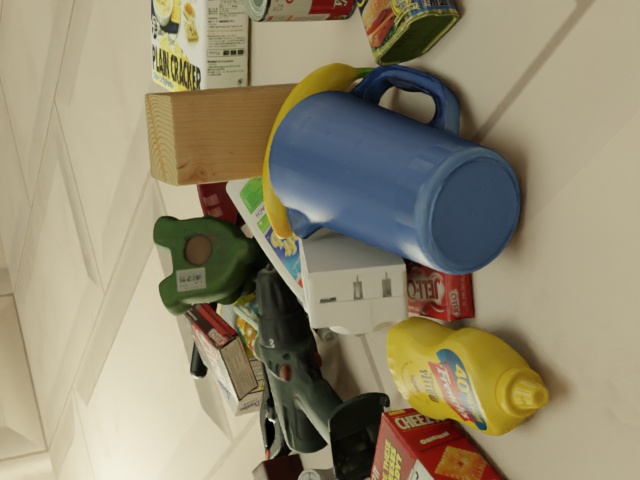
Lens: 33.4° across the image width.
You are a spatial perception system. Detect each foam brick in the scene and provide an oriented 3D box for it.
[{"bbox_3d":[-0.048,0.324,1.379,0.051,0.052,0.078,125,133,-55],"label":"foam brick"}]

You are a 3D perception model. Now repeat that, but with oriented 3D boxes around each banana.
[{"bbox_3d":[-0.016,-0.101,1.063,0.198,0.069,0.037,-62,1,1],"label":"banana"}]

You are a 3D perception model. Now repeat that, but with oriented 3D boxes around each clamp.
[{"bbox_3d":[-0.153,0.079,1.481,0.210,0.036,0.164,106,168,-45],"label":"clamp"},{"bbox_3d":[-0.047,0.215,1.363,0.120,0.039,0.171,-140,45,-62],"label":"clamp"}]

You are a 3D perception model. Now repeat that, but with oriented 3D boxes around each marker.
[{"bbox_3d":[-0.015,0.085,1.279,0.121,0.020,0.020,46,137,52],"label":"marker"}]

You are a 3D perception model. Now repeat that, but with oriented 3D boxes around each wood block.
[{"bbox_3d":[-0.069,-0.115,1.117,0.090,0.205,0.091,19,115,62],"label":"wood block"}]

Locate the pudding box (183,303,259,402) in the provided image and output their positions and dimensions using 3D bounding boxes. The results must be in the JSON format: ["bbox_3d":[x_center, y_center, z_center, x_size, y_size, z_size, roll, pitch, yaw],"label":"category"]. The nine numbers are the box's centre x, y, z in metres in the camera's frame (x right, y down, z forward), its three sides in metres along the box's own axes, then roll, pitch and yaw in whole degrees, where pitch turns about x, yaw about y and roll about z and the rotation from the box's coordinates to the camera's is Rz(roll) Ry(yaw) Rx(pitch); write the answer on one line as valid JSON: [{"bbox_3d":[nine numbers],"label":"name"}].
[{"bbox_3d":[-0.127,0.141,1.370,0.090,0.039,0.113,41,158,40],"label":"pudding box"}]

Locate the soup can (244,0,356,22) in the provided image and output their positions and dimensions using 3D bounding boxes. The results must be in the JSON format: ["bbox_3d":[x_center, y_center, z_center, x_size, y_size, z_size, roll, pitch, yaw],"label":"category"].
[{"bbox_3d":[-0.021,-0.259,1.096,0.069,0.102,0.068,29,122,60],"label":"soup can"}]

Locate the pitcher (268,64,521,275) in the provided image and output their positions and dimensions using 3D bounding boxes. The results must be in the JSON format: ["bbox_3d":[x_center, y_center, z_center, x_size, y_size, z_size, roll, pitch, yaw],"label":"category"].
[{"bbox_3d":[0.069,-0.062,0.957,0.243,0.144,0.149,27,133,56],"label":"pitcher"}]

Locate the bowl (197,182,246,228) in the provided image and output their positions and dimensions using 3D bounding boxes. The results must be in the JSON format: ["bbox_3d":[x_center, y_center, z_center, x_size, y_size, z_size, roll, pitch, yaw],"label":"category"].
[{"bbox_3d":[-0.112,-0.084,1.390,0.162,0.055,0.162,30,123,59],"label":"bowl"}]

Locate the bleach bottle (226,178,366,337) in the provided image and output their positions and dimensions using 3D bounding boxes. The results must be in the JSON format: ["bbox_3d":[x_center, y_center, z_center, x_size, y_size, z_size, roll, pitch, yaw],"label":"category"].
[{"bbox_3d":[-0.008,0.001,1.176,0.103,0.068,0.251,-43,55,11],"label":"bleach bottle"}]

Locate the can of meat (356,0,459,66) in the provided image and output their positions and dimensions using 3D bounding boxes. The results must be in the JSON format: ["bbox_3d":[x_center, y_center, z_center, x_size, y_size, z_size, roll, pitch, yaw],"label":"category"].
[{"bbox_3d":[0.075,-0.216,0.963,0.102,0.057,0.084,-40,63,61],"label":"can of meat"}]

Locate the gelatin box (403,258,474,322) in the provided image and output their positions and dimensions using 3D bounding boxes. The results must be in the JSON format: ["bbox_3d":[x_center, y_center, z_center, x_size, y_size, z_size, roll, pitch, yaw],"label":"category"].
[{"bbox_3d":[0.106,0.035,1.000,0.089,0.030,0.073,8,104,64],"label":"gelatin box"}]

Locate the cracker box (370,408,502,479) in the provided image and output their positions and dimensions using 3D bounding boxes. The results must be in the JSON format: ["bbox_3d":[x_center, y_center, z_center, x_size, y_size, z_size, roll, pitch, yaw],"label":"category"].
[{"bbox_3d":[0.123,0.281,0.989,0.214,0.072,0.164,-131,42,-50],"label":"cracker box"}]

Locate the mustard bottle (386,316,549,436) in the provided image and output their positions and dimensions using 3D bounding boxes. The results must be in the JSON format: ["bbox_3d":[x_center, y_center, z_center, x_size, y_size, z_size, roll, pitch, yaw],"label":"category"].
[{"bbox_3d":[0.133,0.122,0.932,0.192,0.058,0.096,4,116,63],"label":"mustard bottle"}]

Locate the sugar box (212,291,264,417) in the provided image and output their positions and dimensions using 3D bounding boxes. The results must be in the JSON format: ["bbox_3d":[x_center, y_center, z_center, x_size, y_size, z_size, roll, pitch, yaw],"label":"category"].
[{"bbox_3d":[-0.105,0.146,1.457,0.093,0.048,0.176,54,146,42],"label":"sugar box"}]
